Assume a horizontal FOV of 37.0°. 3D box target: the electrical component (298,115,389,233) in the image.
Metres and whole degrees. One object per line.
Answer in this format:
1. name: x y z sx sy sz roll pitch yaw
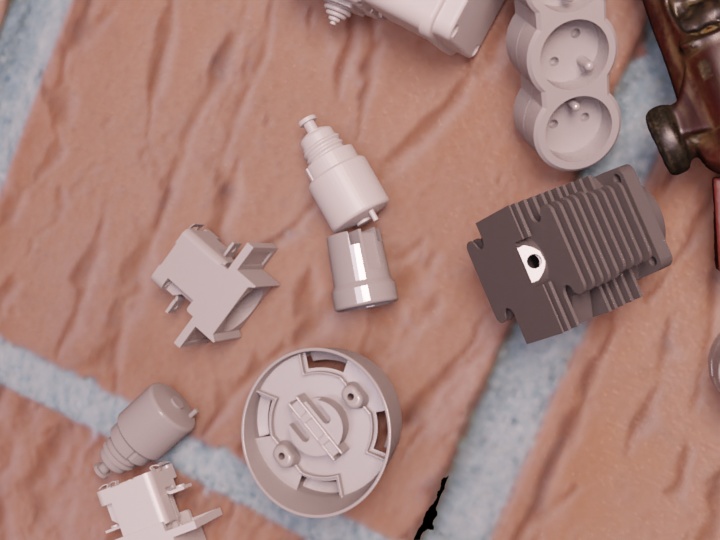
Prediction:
1. electrical component: -0.014 -0.060 0.665 0.040 0.040 0.078 -31 84 14

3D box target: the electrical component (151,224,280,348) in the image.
1. electrical component: -0.095 0.008 0.688 0.064 0.042 0.081 40 101 12

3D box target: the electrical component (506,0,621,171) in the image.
1. electrical component: 0.109 -0.132 0.612 0.052 0.073 0.138 -13 119 -6

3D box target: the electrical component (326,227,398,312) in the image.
1. electrical component: 0.000 0.000 0.664 0.040 0.040 0.046 -12 84 15

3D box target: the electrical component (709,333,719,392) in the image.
1. electrical component: 0.225 0.055 0.602 0.055 0.047 0.055 1 92 15

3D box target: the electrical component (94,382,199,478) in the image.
1. electrical component: -0.144 0.108 0.706 0.078 0.040 0.040 -42 82 13

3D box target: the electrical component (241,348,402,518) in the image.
1. electrical component: -0.023 0.096 0.661 0.099 0.064 0.099 1 92 15

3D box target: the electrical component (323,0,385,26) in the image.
1. electrical component: -0.008 -0.196 0.646 0.061 0.062 0.096 24 98 13

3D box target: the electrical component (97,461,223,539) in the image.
1. electrical component: -0.138 0.163 0.707 0.081 0.042 0.063 -23 83 14

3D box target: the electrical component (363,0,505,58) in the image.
1. electrical component: 0.059 -0.187 0.621 0.057 0.078 0.113 31 99 15
